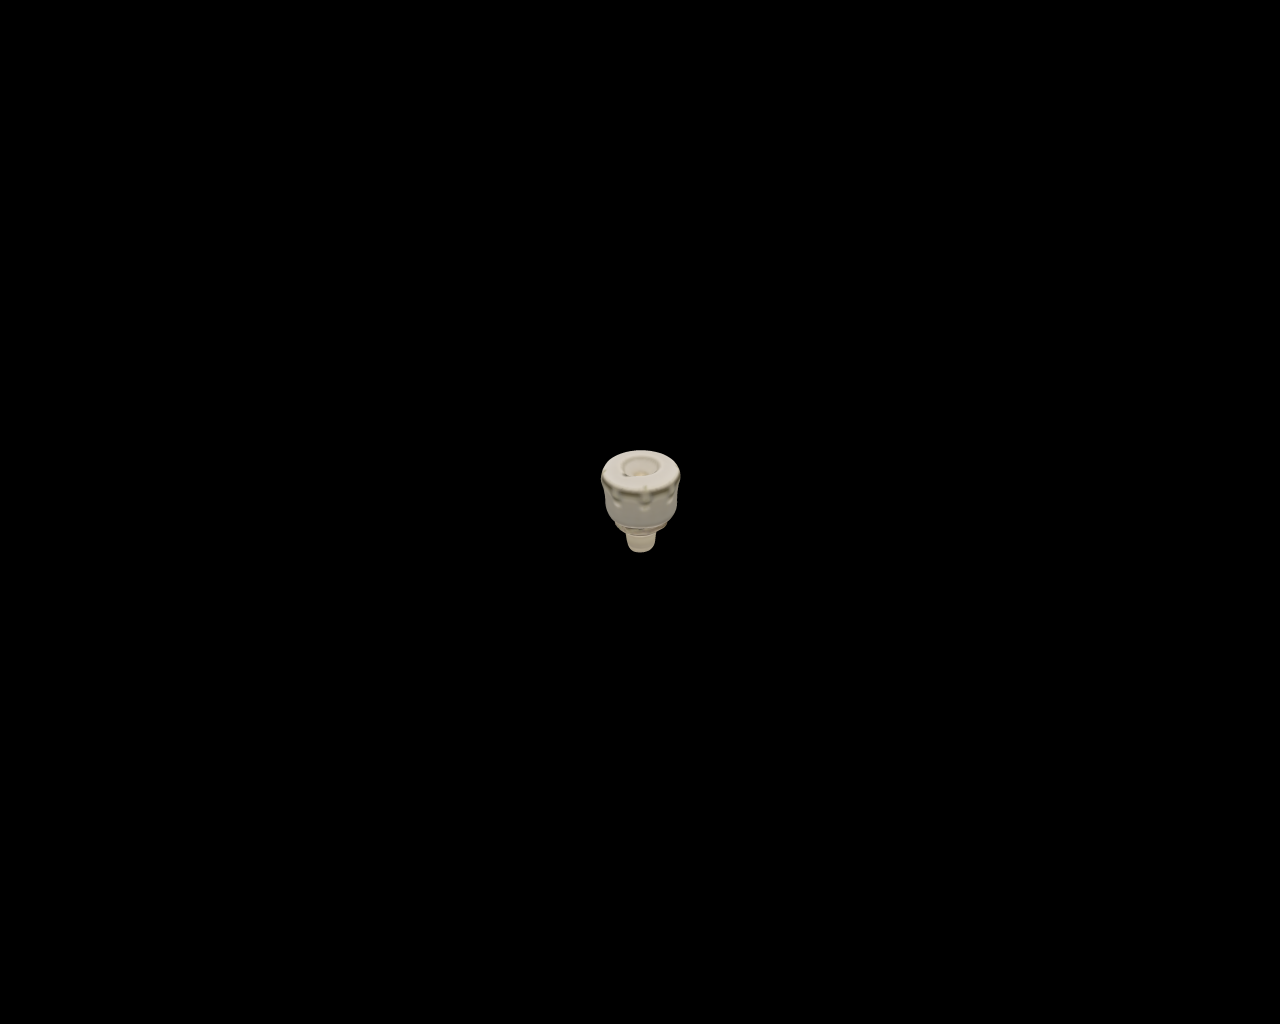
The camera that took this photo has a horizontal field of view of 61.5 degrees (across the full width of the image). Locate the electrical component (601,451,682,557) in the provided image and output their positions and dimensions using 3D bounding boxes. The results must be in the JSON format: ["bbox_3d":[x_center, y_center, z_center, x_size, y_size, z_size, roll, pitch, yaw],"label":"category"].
[{"bbox_3d":[0.001,-0.003,0.650,0.048,0.062,0.048,0,33,0],"label":"electrical component"}]
